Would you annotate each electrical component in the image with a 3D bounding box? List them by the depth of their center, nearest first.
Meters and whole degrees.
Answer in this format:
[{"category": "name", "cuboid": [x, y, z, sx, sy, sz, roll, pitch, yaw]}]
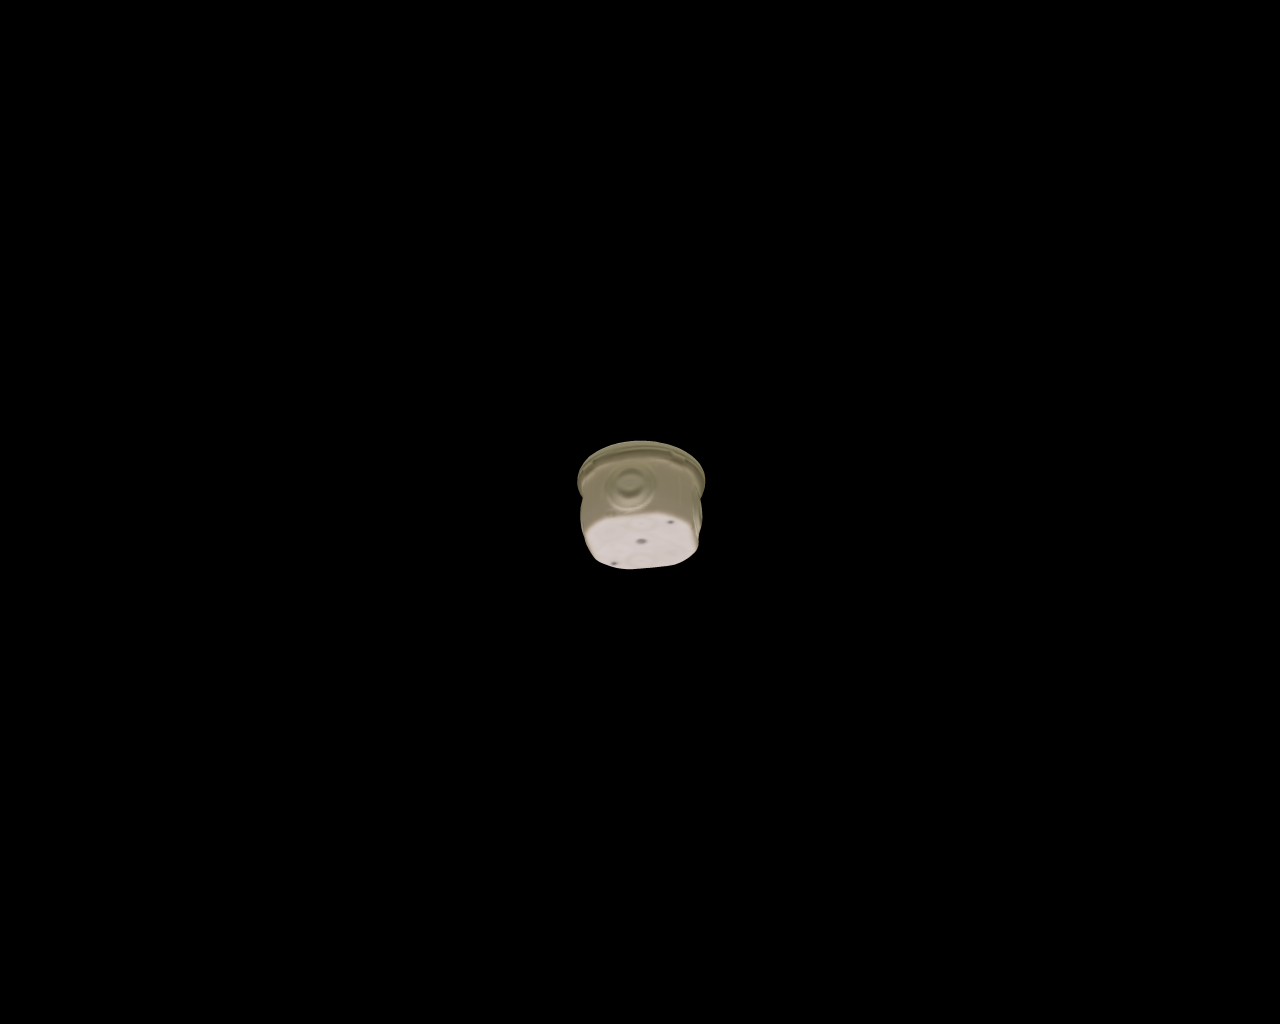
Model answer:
[{"category": "electrical component", "cuboid": [0.001, -0.003, 0.650, 0.080, 0.051, 0.080, 0, -32, 0]}]
